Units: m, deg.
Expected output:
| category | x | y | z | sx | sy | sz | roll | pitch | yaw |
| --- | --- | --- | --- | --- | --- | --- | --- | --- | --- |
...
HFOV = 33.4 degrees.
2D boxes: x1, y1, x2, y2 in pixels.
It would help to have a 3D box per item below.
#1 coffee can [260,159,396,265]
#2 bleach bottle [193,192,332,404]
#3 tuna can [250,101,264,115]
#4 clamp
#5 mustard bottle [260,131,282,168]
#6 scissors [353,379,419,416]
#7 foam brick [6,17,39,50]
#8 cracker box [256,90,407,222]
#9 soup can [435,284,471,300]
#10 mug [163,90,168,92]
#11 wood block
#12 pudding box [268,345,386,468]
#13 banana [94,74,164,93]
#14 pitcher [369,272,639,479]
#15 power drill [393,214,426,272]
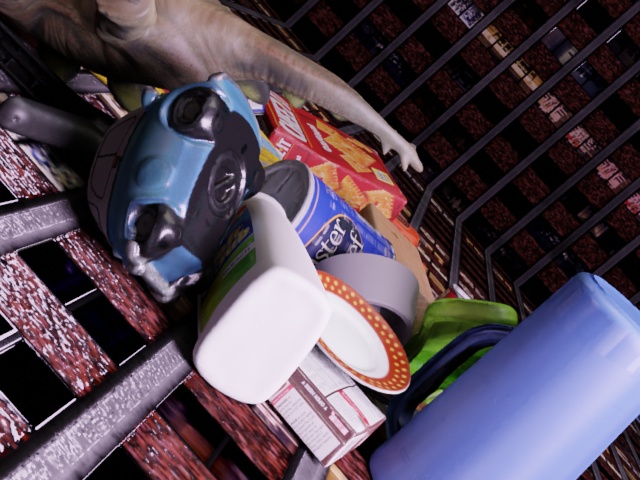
| category | x | y | z | sx | sy | sz | roll | pitch | yaw |
| --- | --- | --- | --- | --- | --- | --- | --- | --- | --- |
| coffee can | -0.007 | 0.001 | 1.048 | 0.140 | 0.103 | 0.103 | 40 | 14 | -37 |
| bleach bottle | -0.058 | 0.025 | 0.830 | 0.068 | 0.102 | 0.251 | 36 | 9 | -19 |
| tuna can | -0.104 | -0.153 | 1.182 | 0.086 | 0.086 | 0.034 | -36 | 123 | -79 |
| clamp | -0.187 | -0.091 | 0.841 | 0.209 | 0.036 | 0.165 | 36 | 15 | -45 |
| mustard bottle | -0.083 | -0.085 | 1.153 | 0.096 | 0.058 | 0.192 | 21 | 22 | -23 |
| scissors | 0.083 | 0.170 | 1.024 | 0.201 | 0.016 | 0.096 | 28 | -17 | -8 |
| foam brick | -0.235 | -0.211 | 0.958 | 0.051 | 0.078 | 0.053 | 44 | 14 | -25 |
| cracker box | -0.005 | -0.109 | 1.403 | 0.213 | 0.072 | 0.164 | 28 | 20 | -27 |
| soup can | 0.139 | 0.109 | 1.244 | 0.068 | 0.102 | 0.068 | 46 | 12 | -12 |
| mug | -0.168 | -0.215 | 1.214 | 0.093 | 0.081 | 0.117 | 43 | 13 | -25 |
| wood block | 0.062 | 0.043 | 1.205 | 0.090 | 0.090 | 0.206 | 45 | 12 | -13 |
| pudding box | 0.000 | 0.123 | 0.831 | 0.090 | 0.039 | 0.113 | 47 | 8 | 12 |
| banana | -0.178 | -0.141 | 1.043 | 0.198 | 0.037 | 0.069 | 47 | 9 | -8 |
| pitcher | 0.160 | 0.137 | 0.862 | 0.149 | 0.243 | 0.145 | 43 | 14 | 3 |
| power drill | 0.082 | -0.015 | 1.575 | 0.184 | 0.057 | 0.187 | 46 | 13 | -1 |
